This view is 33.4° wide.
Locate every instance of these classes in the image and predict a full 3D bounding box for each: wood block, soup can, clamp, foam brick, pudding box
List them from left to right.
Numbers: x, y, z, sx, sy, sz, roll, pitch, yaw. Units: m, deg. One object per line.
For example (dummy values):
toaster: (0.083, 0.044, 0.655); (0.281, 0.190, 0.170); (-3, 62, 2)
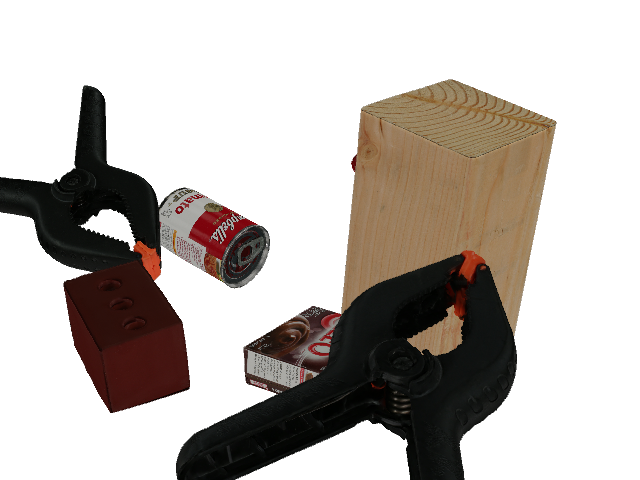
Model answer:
clamp: (-0.185, -0.042, 0.832); (0.210, 0.036, 0.164); (32, 58, 28)
foam brick: (-0.120, 0.058, 0.659); (0.052, 0.051, 0.078); (-17, 37, -24)
soup can: (-0.110, -0.004, 1.073); (0.102, 0.068, 0.068); (28, 15, 31)
pudding box: (0.001, 0.099, 0.919); (0.090, 0.039, 0.113); (13, 25, 30)
clamp: (0.038, 0.069, 0.433); (0.120, 0.039, 0.171); (31, 51, 22)
wood block: (0.078, 0.011, 0.708); (0.090, 0.206, 0.091); (-23, 40, -39)

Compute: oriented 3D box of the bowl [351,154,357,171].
bowl: (0.109, -0.046, 1.057); (0.162, 0.055, 0.162); (4, 24, -2)
